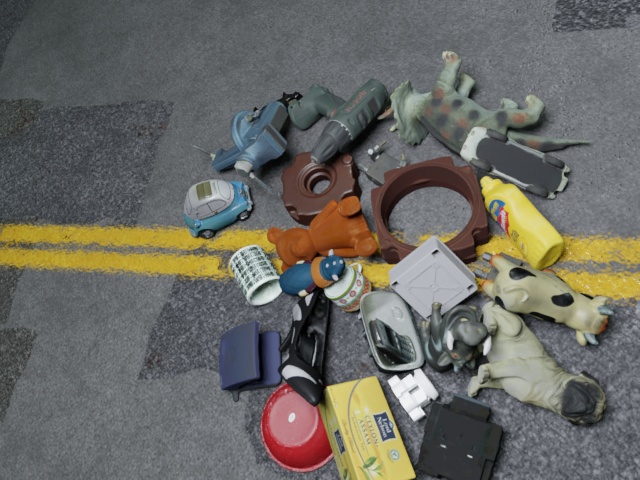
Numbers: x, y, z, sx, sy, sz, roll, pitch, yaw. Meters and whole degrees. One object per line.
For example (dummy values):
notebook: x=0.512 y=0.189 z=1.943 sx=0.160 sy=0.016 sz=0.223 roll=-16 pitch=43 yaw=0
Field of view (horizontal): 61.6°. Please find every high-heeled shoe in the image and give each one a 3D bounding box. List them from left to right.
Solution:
high-heeled shoe: x=-0.005 y=0.175 z=0.920 sx=0.145 sy=0.086 sz=0.249 roll=-50 pitch=24 yaw=0

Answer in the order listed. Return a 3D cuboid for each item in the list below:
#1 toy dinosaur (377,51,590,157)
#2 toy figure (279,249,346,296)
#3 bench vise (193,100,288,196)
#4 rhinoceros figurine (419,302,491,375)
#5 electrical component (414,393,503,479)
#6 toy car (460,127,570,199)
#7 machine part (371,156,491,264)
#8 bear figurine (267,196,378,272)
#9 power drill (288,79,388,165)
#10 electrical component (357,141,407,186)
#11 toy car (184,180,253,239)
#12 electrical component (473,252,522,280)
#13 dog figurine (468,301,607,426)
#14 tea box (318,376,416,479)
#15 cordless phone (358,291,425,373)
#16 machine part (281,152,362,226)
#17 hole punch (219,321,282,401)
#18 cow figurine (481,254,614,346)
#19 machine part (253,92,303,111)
toy dinosaur: x=0.291 y=-0.226 z=1.053 sx=0.405 sy=0.131 sz=0.192 roll=36 pitch=96 yaw=23
toy figure: x=-0.009 y=0.061 z=0.991 sx=0.154 sy=0.058 sz=0.064 roll=-20 pitch=94 yaw=36
bench vise: x=-0.163 y=-0.198 z=1.175 sx=0.241 sy=0.128 sz=0.223 roll=-17 pitch=51 yaw=39
rhinoceros figurine: x=0.207 y=0.157 z=0.846 sx=0.073 sy=0.190 sz=0.112 roll=12 pitch=64 yaw=-1
electrical component: x=0.221 y=0.313 z=0.840 sx=0.115 sy=0.058 sz=0.134 roll=13 pitch=70 yaw=22
toy car: x=0.355 y=-0.140 z=0.976 sx=0.202 sy=0.056 sz=0.073 roll=23 pitch=102 yaw=-4
machine part: x=0.203 y=-0.048 z=1.007 sx=0.201 sy=0.087 sz=0.201 roll=-12 pitch=63 yaw=12
bear figurine: x=-0.002 y=-0.003 z=1.031 sx=0.196 sy=0.132 sz=0.120 roll=-19 pitch=95 yaw=1
power drill: x=0.017 y=-0.259 z=1.134 sx=0.232 sy=0.085 sz=0.207 roll=-44 pitch=33 yaw=-13
electrical component: x=0.133 y=-0.153 z=1.106 sx=0.078 sy=0.045 sz=0.102 roll=-41 pitch=59 yaw=-5
toy car: x=-0.234 y=-0.079 z=1.163 sx=0.162 sy=0.102 sz=0.109 roll=-20 pitch=61 yaw=11
electrical component: x=0.325 y=0.058 z=0.950 sx=0.094 sy=0.021 sz=0.063 roll=25 pitch=75 yaw=27
dog figurine: x=0.344 y=0.189 z=0.847 sx=0.191 sy=0.121 sz=0.172 roll=10 pitch=71 yaw=8
tea box: x=0.070 y=0.315 z=0.861 sx=0.098 sy=0.068 sz=0.170 roll=-7 pitch=56 yaw=-25
cordless phone: x=0.102 y=0.140 z=0.892 sx=0.089 sy=0.184 sz=0.147 roll=-21 pitch=60 yaw=13
machine part: x=0.000 y=-0.115 z=1.127 sx=0.179 sy=0.056 sz=0.179 roll=-8 pitch=63 yaw=17
hole punch: x=-0.140 y=0.217 z=0.995 sx=0.116 sy=0.092 sz=0.142 roll=-14 pitch=65 yaw=16
cow figurine: x=0.369 y=0.095 z=0.851 sx=0.195 sy=0.127 sz=0.085 roll=17 pitch=109 yaw=-9
machine part: x=-0.094 y=-0.306 z=1.247 sx=0.139 sy=0.084 sz=0.039 roll=-14 pitch=79 yaw=25
